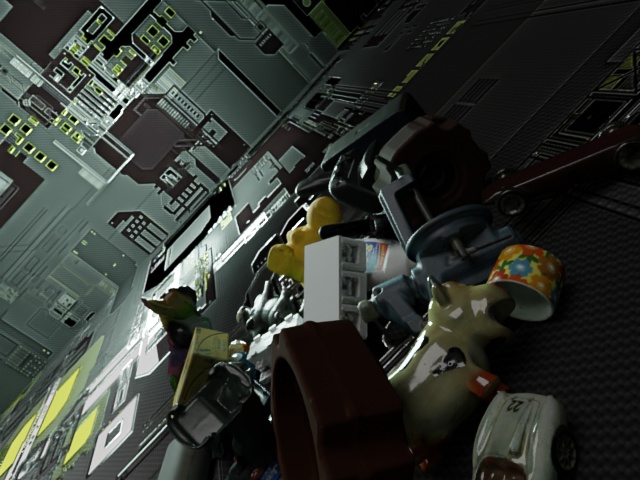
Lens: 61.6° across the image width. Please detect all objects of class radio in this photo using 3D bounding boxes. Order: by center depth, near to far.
[{"bbox_3d":[0.125,-0.178,1.086,0.230,0.131,0.073,-29,27,41],"label":"radio"}]

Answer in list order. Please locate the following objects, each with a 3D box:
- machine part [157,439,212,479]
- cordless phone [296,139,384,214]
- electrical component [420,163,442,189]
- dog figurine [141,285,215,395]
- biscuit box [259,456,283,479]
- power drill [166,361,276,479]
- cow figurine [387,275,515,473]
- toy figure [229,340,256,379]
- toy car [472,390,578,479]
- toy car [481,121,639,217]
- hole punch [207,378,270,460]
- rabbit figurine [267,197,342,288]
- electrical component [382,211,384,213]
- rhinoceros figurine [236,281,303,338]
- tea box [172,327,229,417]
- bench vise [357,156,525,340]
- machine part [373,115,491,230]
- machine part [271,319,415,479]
[{"bbox_3d":[-0.216,0.392,0.819,0.079,0.079,0.243,-40,23,21],"label":"machine part"},{"bbox_3d":[0.029,-0.096,0.953,0.184,0.088,0.147,-13,32,23],"label":"cordless phone"},{"bbox_3d":[0.187,-0.117,0.965,0.115,0.058,0.134,-40,22,25],"label":"electrical component"},{"bbox_3d":[-0.287,0.202,1.094,0.191,0.219,0.108,-54,18,-17],"label":"dog figurine"},{"bbox_3d":[-0.077,0.359,0.627,0.202,0.062,0.059,-55,23,-17],"label":"biscuit box"},{"bbox_3d":[-0.101,0.262,0.667,0.232,0.207,0.086,-45,39,-21],"label":"power drill"},{"bbox_3d":[0.129,0.125,0.559,0.195,0.085,0.127,-49,53,3],"label":"cow figurine"},{"bbox_3d":[-0.149,0.228,1.010,0.064,0.057,0.155,-7,19,-9],"label":"toy figure"},{"bbox_3d":[0.151,0.218,0.441,0.073,0.056,0.202,-16,37,54],"label":"toy car"},{"bbox_3d":[0.300,-0.082,0.660,0.202,0.053,0.089,-24,22,23],"label":"toy car"},{"bbox_3d":[-0.137,0.282,0.873,0.142,0.092,0.115,7,88,62],"label":"hole punch"},{"bbox_3d":[-0.002,-0.003,1.034,0.173,0.122,0.162,-69,-15,16],"label":"rabbit figurine"},{"bbox_3d":[0.129,-0.054,1.013,0.063,0.021,0.094,-44,22,10],"label":"electrical component"},{"bbox_3d":[-0.092,0.143,1.036,0.190,0.073,0.112,-6,56,58],"label":"rhinoceros figurine"},{"bbox_3d":[-0.220,0.259,0.984,0.098,0.068,0.169,-110,37,-66],"label":"tea box"},{"bbox_3d":[0.133,0.006,0.704,0.224,0.128,0.241,-32,59,18],"label":"bench vise"},{"bbox_3d":[0.170,-0.096,0.810,0.179,0.179,0.056,-46,23,4],"label":"machine part"},{"bbox_3d":[0.013,0.198,0.540,0.087,0.201,0.201,-7,30,-16],"label":"machine part"}]
